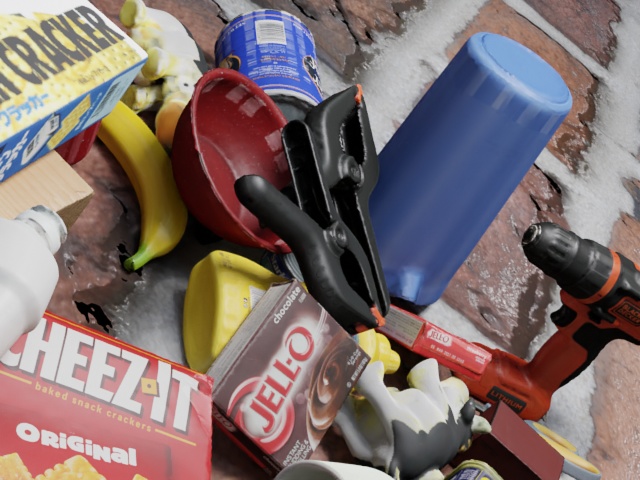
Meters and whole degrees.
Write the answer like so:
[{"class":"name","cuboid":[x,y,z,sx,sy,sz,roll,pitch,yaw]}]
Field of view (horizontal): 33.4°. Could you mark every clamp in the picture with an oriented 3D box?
[{"class":"clamp","cuboid":[-0.005,0.001,0.792,0.171,0.039,0.120,63,34,-8]},{"class":"clamp","cuboid":[0.010,-0.054,0.904,0.164,0.036,0.210,36,47,-44]}]

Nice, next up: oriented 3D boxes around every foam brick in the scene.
[{"class":"foam brick","cuboid":[0.159,0.186,0.903,0.078,0.053,0.051,43,32,0]}]

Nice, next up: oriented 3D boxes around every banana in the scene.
[{"class":"banana","cuboid":[-0.151,-0.059,0.872,0.069,0.037,0.198,6,47,-43]}]

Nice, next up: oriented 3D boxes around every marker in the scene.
[{"class":"marker","cuboid":[-0.065,-0.012,0.928,0.120,0.020,0.020,-13,61,-53]}]

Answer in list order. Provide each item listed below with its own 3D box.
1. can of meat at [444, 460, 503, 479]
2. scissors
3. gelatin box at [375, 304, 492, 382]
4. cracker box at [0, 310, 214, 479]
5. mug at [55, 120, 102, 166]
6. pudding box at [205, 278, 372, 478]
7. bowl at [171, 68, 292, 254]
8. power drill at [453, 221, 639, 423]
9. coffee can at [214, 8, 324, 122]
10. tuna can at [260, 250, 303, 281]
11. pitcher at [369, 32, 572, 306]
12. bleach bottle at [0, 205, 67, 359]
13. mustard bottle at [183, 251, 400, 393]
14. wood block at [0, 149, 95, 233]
[{"class":"can of meat","cuboid":[0.121,0.231,0.807,0.102,0.058,0.083,46,35,8]},{"class":"scissors","cuboid":[0.164,0.160,0.968,0.202,0.016,0.096,32,7,10]},{"class":"gelatin box","cuboid":[0.097,0.088,0.932,0.073,0.030,0.089,28,-3,-21]},{"class":"cracker box","cuboid":[-0.145,0.145,0.604,0.164,0.072,0.213,26,35,-23]},{"class":"mug","cuboid":[-0.207,-0.118,0.827,0.093,0.082,0.117,9,45,-24]},{"class":"pudding box","cuboid":[-0.027,0.098,0.759,0.090,0.039,0.113,48,58,-22]},{"class":"bowl","cuboid":[-0.071,-0.056,0.873,0.162,0.055,0.162,39,39,-42]},{"class":"power drill","cuboid":[0.206,0.078,0.957,0.184,0.188,0.057,30,36,-22]},{"class":"coffee can","cuboid":[-0.048,-0.140,1.018,0.102,0.103,0.140,24,36,-27]},{"class":"tuna can","cuboid":[-0.009,0.029,0.925,0.086,0.034,0.086,28,35,-22]},{"class":"pitcher","cuboid":[0.116,-0.071,0.984,0.149,0.243,0.144,46,33,18]},{"class":"bleach bottle","cuboid":[-0.228,0.055,0.553,0.103,0.068,0.250,25,44,15]},{"class":"mustard bottle","cuboid":[-0.013,0.077,0.838,0.191,0.058,0.096,19,52,-33]},{"class":"wood block","cuboid":[-0.263,-0.064,0.707,0.206,0.090,0.090,46,33,5]}]
